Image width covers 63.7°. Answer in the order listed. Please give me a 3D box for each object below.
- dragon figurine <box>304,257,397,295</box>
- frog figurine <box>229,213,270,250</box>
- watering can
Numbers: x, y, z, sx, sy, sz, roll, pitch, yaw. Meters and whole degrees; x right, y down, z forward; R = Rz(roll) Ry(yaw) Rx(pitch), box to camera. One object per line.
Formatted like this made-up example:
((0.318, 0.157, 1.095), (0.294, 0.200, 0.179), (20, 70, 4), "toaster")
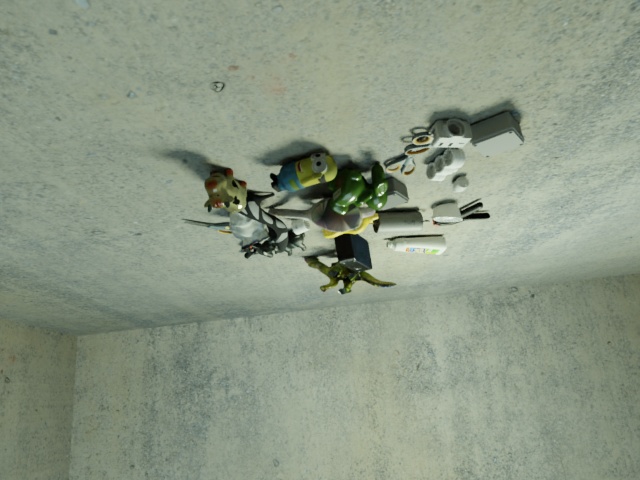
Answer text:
((0.128, 0.129, 2.256), (0.410, 0.248, 0.120), (6, 119, 6), "dragon figurine")
((-0.243, -0.064, 1.679), (0.137, 0.125, 0.157), (-9, 127, 34), "frog figurine")
((0.005, -0.081, 1.617), (0.348, 0.103, 0.225), (-3, -173, -1), "watering can")
